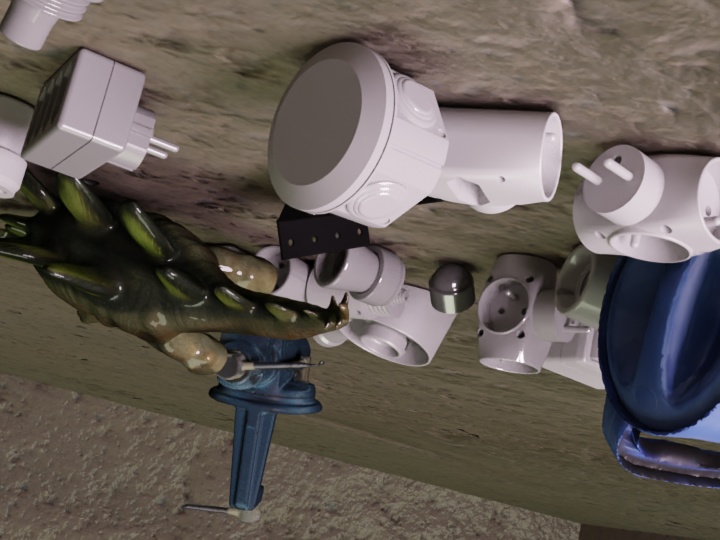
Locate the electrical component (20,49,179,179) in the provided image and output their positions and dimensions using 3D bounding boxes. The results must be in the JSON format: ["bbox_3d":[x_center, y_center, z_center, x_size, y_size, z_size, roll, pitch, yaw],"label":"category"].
[{"bbox_3d":[-0.141,-0.080,0.612,0.076,0.047,0.083,20,164,-27],"label":"electrical component"}]

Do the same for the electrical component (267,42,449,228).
[{"bbox_3d":[-0.002,-0.061,0.504,0.051,0.080,0.080,18,166,-41],"label":"electrical component"}]

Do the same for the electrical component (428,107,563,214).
[{"bbox_3d":[0.064,-0.053,0.550,0.077,0.043,0.079,6,165,23],"label":"electrical component"}]

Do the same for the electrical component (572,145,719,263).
[{"bbox_3d":[0.140,-0.038,0.542,0.079,0.044,0.077,25,162,-36],"label":"electrical component"}]

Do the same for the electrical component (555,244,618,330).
[{"bbox_3d":[0.160,0.013,0.702,0.047,0.055,0.055,20,164,-14],"label":"electrical component"}]

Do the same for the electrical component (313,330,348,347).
[{"bbox_3d":[-0.020,0.051,1.031,0.040,0.040,0.046,21,158,-30],"label":"electrical component"}]

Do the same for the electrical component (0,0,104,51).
[{"bbox_3d":[-0.117,-0.115,0.413,0.048,0.062,0.048,31,-162,-11],"label":"electrical component"}]

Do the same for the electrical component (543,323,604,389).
[{"bbox_3d":[0.187,0.053,0.816,0.096,0.061,0.061,22,163,-34],"label":"electrical component"}]

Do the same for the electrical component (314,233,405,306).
[{"bbox_3d":[0.000,0.000,0.805,0.055,0.045,0.045,22,163,-33],"label":"electrical component"}]

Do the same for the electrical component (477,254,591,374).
[{"bbox_3d":[0.126,0.031,0.753,0.079,0.077,0.044,0,161,38],"label":"electrical component"}]

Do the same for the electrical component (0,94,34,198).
[{"bbox_3d":[-0.231,-0.078,0.678,0.045,0.055,0.045,12,166,3],"label":"electrical component"}]

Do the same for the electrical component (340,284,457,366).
[{"bbox_3d":[0.031,0.041,0.947,0.099,0.064,0.099,21,158,9],"label":"electrical component"}]

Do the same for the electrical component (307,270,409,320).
[{"bbox_3d":[0.002,0.018,0.876,0.081,0.043,0.043,4,163,30],"label":"electrical component"}]

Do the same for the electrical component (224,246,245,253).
[{"bbox_3d":[-0.127,0.014,0.931,0.096,0.061,0.061,1,162,38],"label":"electrical component"}]

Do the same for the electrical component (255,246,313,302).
[{"bbox_3d":[-0.055,0.013,0.905,0.043,0.043,0.081,4,164,30],"label":"electrical component"}]
